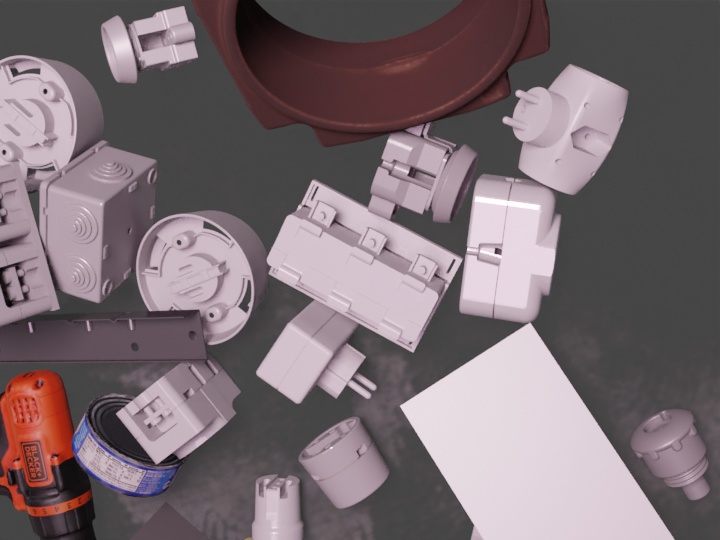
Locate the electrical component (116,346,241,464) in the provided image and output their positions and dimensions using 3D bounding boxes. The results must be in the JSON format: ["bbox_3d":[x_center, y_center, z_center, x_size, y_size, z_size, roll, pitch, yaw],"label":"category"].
[{"bbox_3d":[-0.131,0.102,0.806,0.050,0.089,0.055,-38,92,18],"label":"electrical component"}]

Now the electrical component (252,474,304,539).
[{"bbox_3d":[-0.064,0.186,0.836,0.040,0.040,0.046,2,97,13],"label":"electrical component"}]

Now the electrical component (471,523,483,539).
[{"bbox_3d":[0.119,0.214,0.796,0.077,0.043,0.079,13,105,10],"label":"electrical component"}]

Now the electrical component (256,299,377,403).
[{"bbox_3d":[-0.021,0.067,0.776,0.076,0.083,0.047,35,107,4],"label":"electrical component"}]

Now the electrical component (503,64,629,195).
[{"bbox_3d":[0.129,-0.098,0.713,0.079,0.043,0.077,14,110,-34],"label":"electrical component"}]

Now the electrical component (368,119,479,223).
[{"bbox_3d":[0.046,-0.067,0.745,0.057,0.058,0.078,23,106,10],"label":"electrical component"}]

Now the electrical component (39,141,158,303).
[{"bbox_3d":[-0.188,-0.034,0.779,0.048,0.099,0.099,16,120,10],"label":"electrical component"}]

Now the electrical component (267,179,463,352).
[{"bbox_3d":[0.000,0.000,0.767,0.121,0.063,0.078,28,107,6],"label":"electrical component"}]

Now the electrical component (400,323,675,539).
[{"bbox_3d":[0.125,0.145,0.744,0.105,0.060,0.186,-33,79,3],"label":"electrical component"}]

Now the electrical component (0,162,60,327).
[{"bbox_3d":[-0.305,-0.012,0.789,0.186,0.060,0.105,-3,103,47],"label":"electrical component"}]

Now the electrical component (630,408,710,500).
[{"bbox_3d":[0.223,0.132,0.755,0.048,0.048,0.062,-30,101,17],"label":"electrical component"}]

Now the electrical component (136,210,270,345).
[{"bbox_3d":[-0.116,0.004,0.794,0.099,0.064,0.099,3,103,12],"label":"electrical component"}]

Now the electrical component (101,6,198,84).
[{"bbox_3d":[-0.151,-0.160,0.764,0.055,0.066,0.048,-18,99,-18],"label":"electrical component"}]

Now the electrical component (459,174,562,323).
[{"bbox_3d":[0.106,-0.014,0.744,0.059,0.054,0.095,9,104,11],"label":"electrical component"}]

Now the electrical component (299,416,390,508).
[{"bbox_3d":[-0.010,0.145,0.806,0.055,0.055,0.047,-32,97,17],"label":"electrical component"}]

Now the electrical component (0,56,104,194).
[{"bbox_3d":[-0.242,-0.109,0.798,0.099,0.064,0.099,3,103,13],"label":"electrical component"}]
